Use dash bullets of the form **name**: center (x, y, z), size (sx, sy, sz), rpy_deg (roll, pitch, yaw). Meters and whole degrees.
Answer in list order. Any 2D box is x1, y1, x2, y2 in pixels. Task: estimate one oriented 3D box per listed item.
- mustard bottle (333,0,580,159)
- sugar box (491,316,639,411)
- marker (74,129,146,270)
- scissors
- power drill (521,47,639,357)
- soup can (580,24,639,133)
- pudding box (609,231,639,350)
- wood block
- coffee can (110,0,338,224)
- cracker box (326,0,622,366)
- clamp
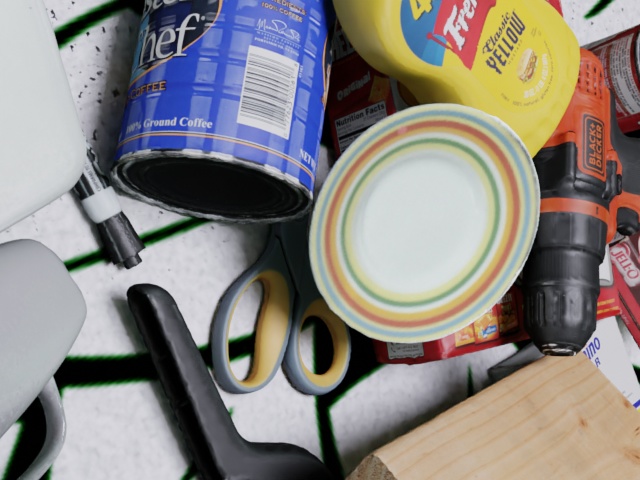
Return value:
- **mustard bottle**: center (0.059, -0.122, 0.544), size (0.191, 0.058, 0.096), rpy_deg (40, 74, -37)
- **sugar box**: center (0.183, 0.146, 0.705), size (0.093, 0.048, 0.176), rpy_deg (-22, 92, -38)
- **marker**: center (-0.121, -0.040, 0.536), size (0.020, 0.020, 0.121), rpy_deg (-33, 101, -35)
- **scissors**: center (-0.004, 0.001, 0.615), size (0.096, 0.016, 0.201), rpy_deg (33, 64, -29)
- **power drill**: center (0.193, -0.007, 0.642), size (0.187, 0.057, 0.184), rpy_deg (18, 70, -33)
- **soup can**: center (0.197, -0.104, 0.724), size (0.068, 0.102, 0.068), rpy_deg (7, 77, -35)
- **pudding box**: center (0.227, 0.014, 0.743), size (0.090, 0.039, 0.113), rpy_deg (57, 32, -15)
- **wood block**: center (0.091, 0.137, 0.568), size (0.205, 0.091, 0.090), rpy_deg (-16, 60, -50)
- **coffee can**: center (-0.044, -0.090, 0.548), size (0.102, 0.103, 0.140), rpy_deg (18, 72, -32)
- **cracker box**: center (0.092, -0.042, 0.658), size (0.163, 0.072, 0.214), rpy_deg (-9, 86, -37)
- **clamp**: center (-0.048, 0.128, 0.545), size (0.209, 0.036, 0.164), rpy_deg (27, 73, -30)
